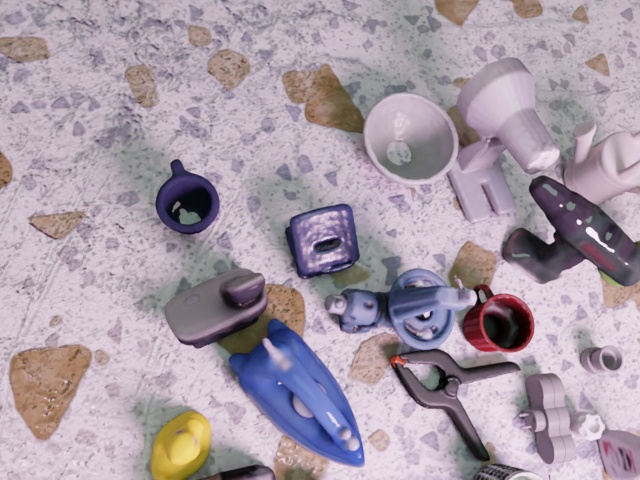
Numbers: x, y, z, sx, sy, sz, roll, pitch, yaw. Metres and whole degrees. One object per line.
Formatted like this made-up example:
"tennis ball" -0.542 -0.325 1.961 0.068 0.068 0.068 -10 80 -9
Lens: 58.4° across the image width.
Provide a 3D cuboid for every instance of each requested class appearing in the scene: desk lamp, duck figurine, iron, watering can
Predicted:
"desk lamp" 0.294 -0.159 0.936 0.118 0.213 0.203 -18 79 -15
"duck figurine" -0.193 0.290 0.791 0.077 0.086 0.105 31 72 -1
"iron" -0.010 0.231 0.813 0.119 0.141 0.258 -42 86 -18
"watering can" 0.510 -0.137 0.983 0.173 0.194 0.101 12 74 -7

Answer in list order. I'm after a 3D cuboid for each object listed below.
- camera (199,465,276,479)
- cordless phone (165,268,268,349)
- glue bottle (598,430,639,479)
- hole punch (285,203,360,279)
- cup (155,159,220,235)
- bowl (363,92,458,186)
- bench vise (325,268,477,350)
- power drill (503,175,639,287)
"camera" -0.121 0.388 0.772 0.143 0.100 0.137 -10 77 -13
"cordless phone" -0.143 0.086 0.802 0.148 0.185 0.094 -28 82 -16
"glue bottle" 0.494 0.333 0.868 0.037 0.173 0.078 -11 78 -13
"hole punch" 0.008 0.003 0.903 0.109 0.091 0.101 -15 79 -14
"cup" -0.204 -0.057 0.875 0.092 0.095 0.118 -18 79 -15
"bowl" 0.146 -0.162 0.981 0.167 0.074 0.167 3 75 -10
"bench vise" 0.121 0.106 0.830 0.208 0.219 0.121 -13 78 -14
"power drill" 0.386 0.001 0.915 0.229 0.208 0.076 33 72 -1
